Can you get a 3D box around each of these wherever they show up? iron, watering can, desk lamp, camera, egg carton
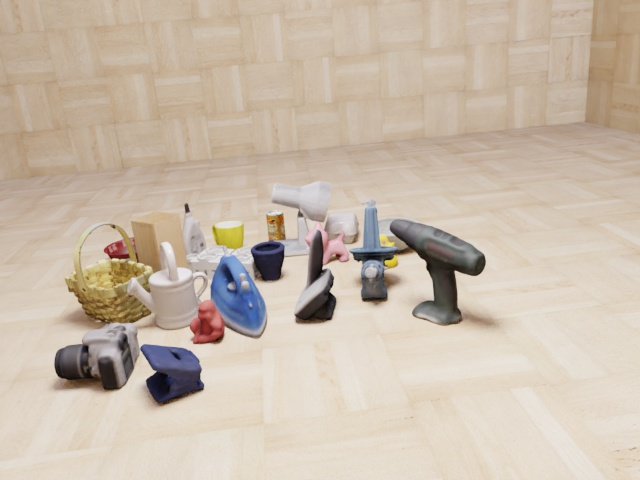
[{"bbox_3d":[-0.187,0.112,1.330,0.119,0.141,0.257,-12,21,-20],"label":"iron"},{"bbox_3d":[-0.348,0.101,1.318,0.100,0.194,0.173,13,26,42],"label":"watering can"},{"bbox_3d":[-0.062,-0.067,1.700,0.203,0.214,0.118,-6,19,-3],"label":"desk lamp"},{"bbox_3d":[-0.444,0.222,1.139,0.137,0.101,0.143,-5,19,-1],"label":"camera"},{"bbox_3d":[0.068,-0.039,1.806,0.107,0.069,0.150,-3,19,6],"label":"egg carton"}]

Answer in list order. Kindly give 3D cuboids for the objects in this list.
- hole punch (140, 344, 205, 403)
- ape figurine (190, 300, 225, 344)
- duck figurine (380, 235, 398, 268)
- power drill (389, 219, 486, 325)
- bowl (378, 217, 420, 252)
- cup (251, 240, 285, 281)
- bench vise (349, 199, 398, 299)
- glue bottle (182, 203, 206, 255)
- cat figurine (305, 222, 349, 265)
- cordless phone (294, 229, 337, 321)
[{"bbox_3d":[-0.277,0.235,1.076,0.101,0.091,0.108,-16,22,-28],"label":"hole punch"},{"bbox_3d":[-0.243,0.173,1.243,0.077,0.092,0.076,12,26,40],"label":"ape figurine"},{"bbox_3d":[0.161,0.027,1.572,0.104,0.086,0.078,4,21,24],"label":"duck figurine"},{"bbox_3d":[0.248,0.069,1.246,0.228,0.208,0.076,13,26,41],"label":"power drill"},{"bbox_3d":[0.214,-0.009,1.679,0.167,0.075,0.167,-4,19,2],"label":"bowl"},{"bbox_3d":[-0.135,0.056,1.546,0.091,0.095,0.117,-4,19,3],"label":"cup"},{"bbox_3d":[0.139,0.020,1.394,0.121,0.220,0.207,-8,20,-9],"label":"bench vise"},{"bbox_3d":[-0.388,-0.028,1.727,0.037,0.173,0.078,10,24,37],"label":"glue bottle"},{"bbox_3d":[0.015,0.006,1.619,0.128,0.118,0.067,-10,20,-15],"label":"cat figurine"},{"bbox_3d":[-0.016,0.079,1.316,0.094,0.185,0.147,-3,19,5],"label":"cordless phone"}]
